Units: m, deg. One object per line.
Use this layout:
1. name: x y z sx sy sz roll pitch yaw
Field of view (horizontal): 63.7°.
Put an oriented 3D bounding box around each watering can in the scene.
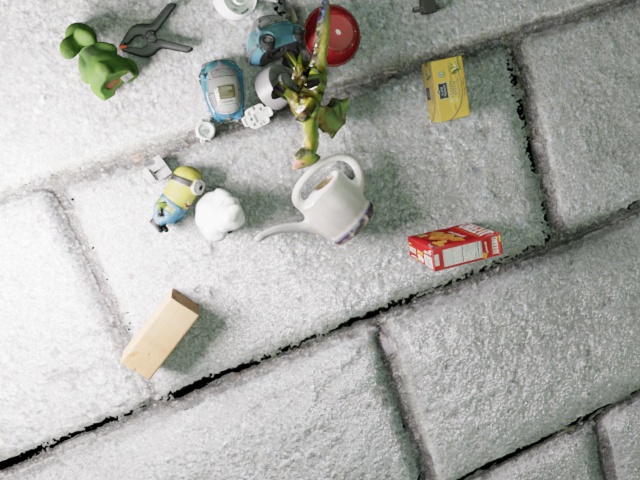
1. watering can: 0.004 -0.070 1.395 0.222 0.105 0.348 44 86 -18

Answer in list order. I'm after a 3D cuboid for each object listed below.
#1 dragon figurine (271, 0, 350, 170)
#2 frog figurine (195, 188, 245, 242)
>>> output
1. dragon figurine: 0.004 -0.374 1.321 0.240 0.123 0.412 29 80 -60
2. frog figurine: -0.254 -0.059 1.301 0.122 0.160 0.137 19 95 -16
